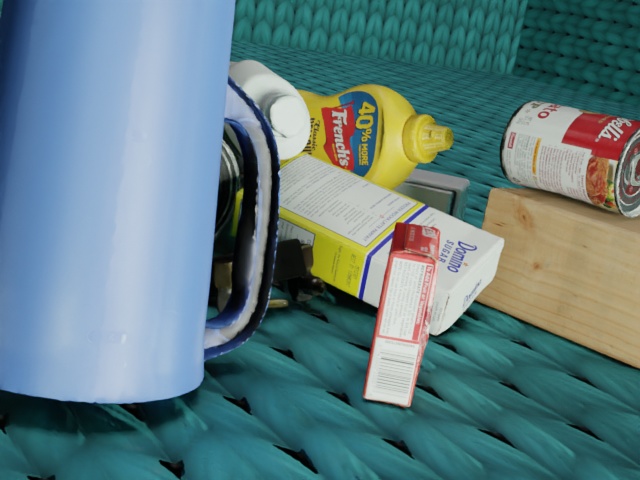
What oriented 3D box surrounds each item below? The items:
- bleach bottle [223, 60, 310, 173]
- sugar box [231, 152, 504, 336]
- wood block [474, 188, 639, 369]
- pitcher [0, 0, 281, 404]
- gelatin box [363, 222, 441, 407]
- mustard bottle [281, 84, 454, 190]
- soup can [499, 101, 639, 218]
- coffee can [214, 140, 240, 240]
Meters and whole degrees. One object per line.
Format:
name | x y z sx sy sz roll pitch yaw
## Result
bleach bottle | -0.063 -0.093 0.843 0.068 0.102 0.251 -41 20 -12
sugar box | 0.033 -0.001 0.773 0.176 0.048 0.093 28 38 21
wood block | 0.220 0.030 0.767 0.090 0.090 0.206 -4 19 -43
pitcher | -0.100 -0.047 0.544 0.145 0.243 0.149 11 7 13
gelatin box | 0.048 0.040 0.611 0.030 0.089 0.073 11 14 5
mustard bottle | 0.031 -0.087 0.937 0.192 0.096 0.058 3 -6 38
soup can | 0.193 -0.062 0.787 0.102 0.068 0.068 21 18 41
coffee can | -0.141 -0.055 0.836 0.102 0.103 0.140 0 18 -35
